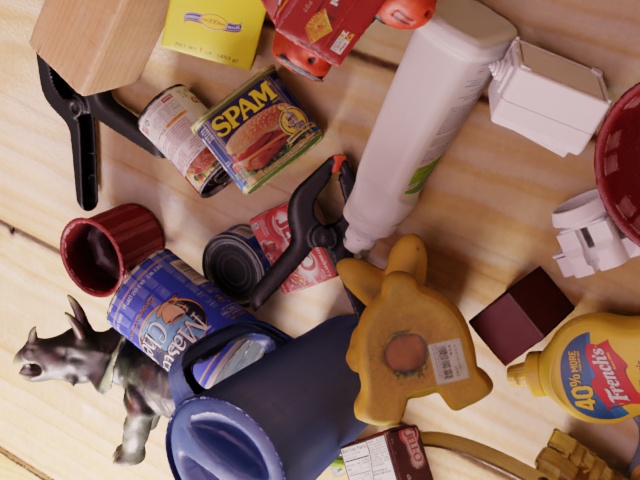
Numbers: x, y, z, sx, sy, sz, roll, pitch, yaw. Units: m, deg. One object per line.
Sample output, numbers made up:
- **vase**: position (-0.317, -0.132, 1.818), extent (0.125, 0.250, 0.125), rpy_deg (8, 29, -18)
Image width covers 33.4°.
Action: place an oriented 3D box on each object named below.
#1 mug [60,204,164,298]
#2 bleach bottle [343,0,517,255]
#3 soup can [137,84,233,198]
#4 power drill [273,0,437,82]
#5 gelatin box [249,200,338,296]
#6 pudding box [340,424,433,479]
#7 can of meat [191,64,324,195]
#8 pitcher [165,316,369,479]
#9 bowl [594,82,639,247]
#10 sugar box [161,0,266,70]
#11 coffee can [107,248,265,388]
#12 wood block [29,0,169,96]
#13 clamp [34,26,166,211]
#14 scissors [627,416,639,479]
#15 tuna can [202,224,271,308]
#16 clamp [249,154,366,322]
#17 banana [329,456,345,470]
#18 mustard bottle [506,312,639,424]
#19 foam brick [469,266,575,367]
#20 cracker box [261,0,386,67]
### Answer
- **mug**: position (-0.220, 0.014, 1.191), extent (0.117, 0.081, 0.093), rpy_deg (32, 123, 20)
- **bleach bottle**: position (0.078, -0.087, 0.938), extent (0.068, 0.102, 0.251), rpy_deg (39, 124, 19)
- **soup can**: position (-0.130, -0.102, 1.095), extent (0.102, 0.068, 0.069), rpy_deg (47, 127, 10)
- **power drill**: position (0.038, -0.229, 0.901), extent (0.057, 0.184, 0.188), rpy_deg (26, 149, -25)
- **gelatin box**: position (-0.022, 0.004, 1.088), extent (0.073, 0.030, 0.089), rpy_deg (-22, 96, 37)
- **pudding box**: position (0.065, 0.224, 0.932), extent (0.090, 0.039, 0.113), rpy_deg (-36, 65, 59)
- **can of meat**: position (-0.059, -0.104, 1.031), extent (0.102, 0.057, 0.084), rpy_deg (-38, 88, -4)
- **pitcher**: position (-0.029, 0.153, 1.017), extent (0.145, 0.242, 0.149), rpy_deg (14, 115, 29)
- **bowl**: position (0.300, -0.061, 0.830), extent (0.162, 0.055, 0.162), rpy_deg (13, 115, 29)
- **sugar box**: position (-0.086, -0.255, 0.997), extent (0.093, 0.048, 0.176), rpy_deg (14, 123, -6)
- **coffee can**: position (-0.136, 0.090, 1.109), extent (0.140, 0.102, 0.103), rpy_deg (37, 124, 15)
- **wood block**: position (-0.202, -0.256, 1.068), extent (0.091, 0.090, 0.206), rpy_deg (44, 126, 13)
- **clamp**: position (-0.263, -0.141, 1.187), extent (0.165, 0.036, 0.210), rpy_deg (-36, 85, 38)
- **scissors**: position (0.281, 0.170, 0.959), extent (0.202, 0.016, 0.096), rpy_deg (49, 127, 8)
- **tuna can**: position (-0.084, 0.029, 1.136), extent (0.086, 0.033, 0.086), rpy_deg (13, 115, 29)
- **clamp**: position (-0.007, 0.001, 1.036), extent (0.120, 0.039, 0.171), rpy_deg (1, 93, -10)
- **banana**: position (0.075, 0.292, 1.123), extent (0.070, 0.037, 0.198), rpy_deg (-22, 105, 15)
- **mustard bottle**: position (0.253, 0.108, 0.912), extent (0.192, 0.058, 0.096), rpy_deg (-9, 102, 28)
- **foam brick**: position (0.180, 0.067, 0.947), extent (0.051, 0.078, 0.053), rpy_deg (53, 127, 7)
- **cracker box**: position (0.008, -0.262, 0.844), extent (0.164, 0.072, 0.214), rpy_deg (-53, 33, 22)
